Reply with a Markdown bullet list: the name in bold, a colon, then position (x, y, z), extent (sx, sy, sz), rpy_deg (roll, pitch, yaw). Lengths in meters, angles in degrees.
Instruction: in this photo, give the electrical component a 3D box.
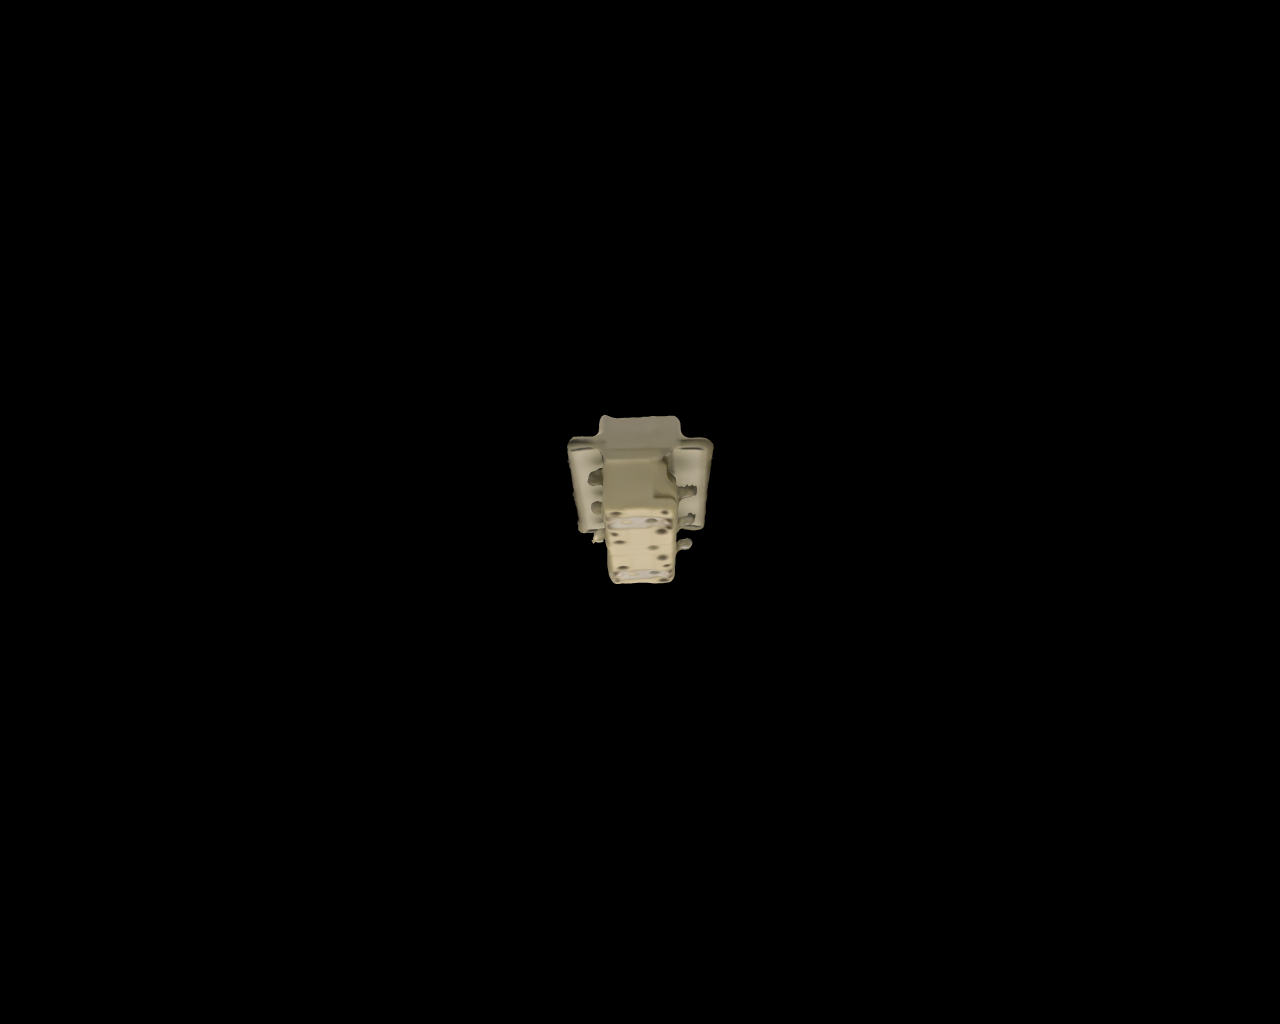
- **electrical component**: position (0.001, -0.003, 0.650), extent (0.079, 0.063, 0.121), rpy_deg (0, -25, 0)
